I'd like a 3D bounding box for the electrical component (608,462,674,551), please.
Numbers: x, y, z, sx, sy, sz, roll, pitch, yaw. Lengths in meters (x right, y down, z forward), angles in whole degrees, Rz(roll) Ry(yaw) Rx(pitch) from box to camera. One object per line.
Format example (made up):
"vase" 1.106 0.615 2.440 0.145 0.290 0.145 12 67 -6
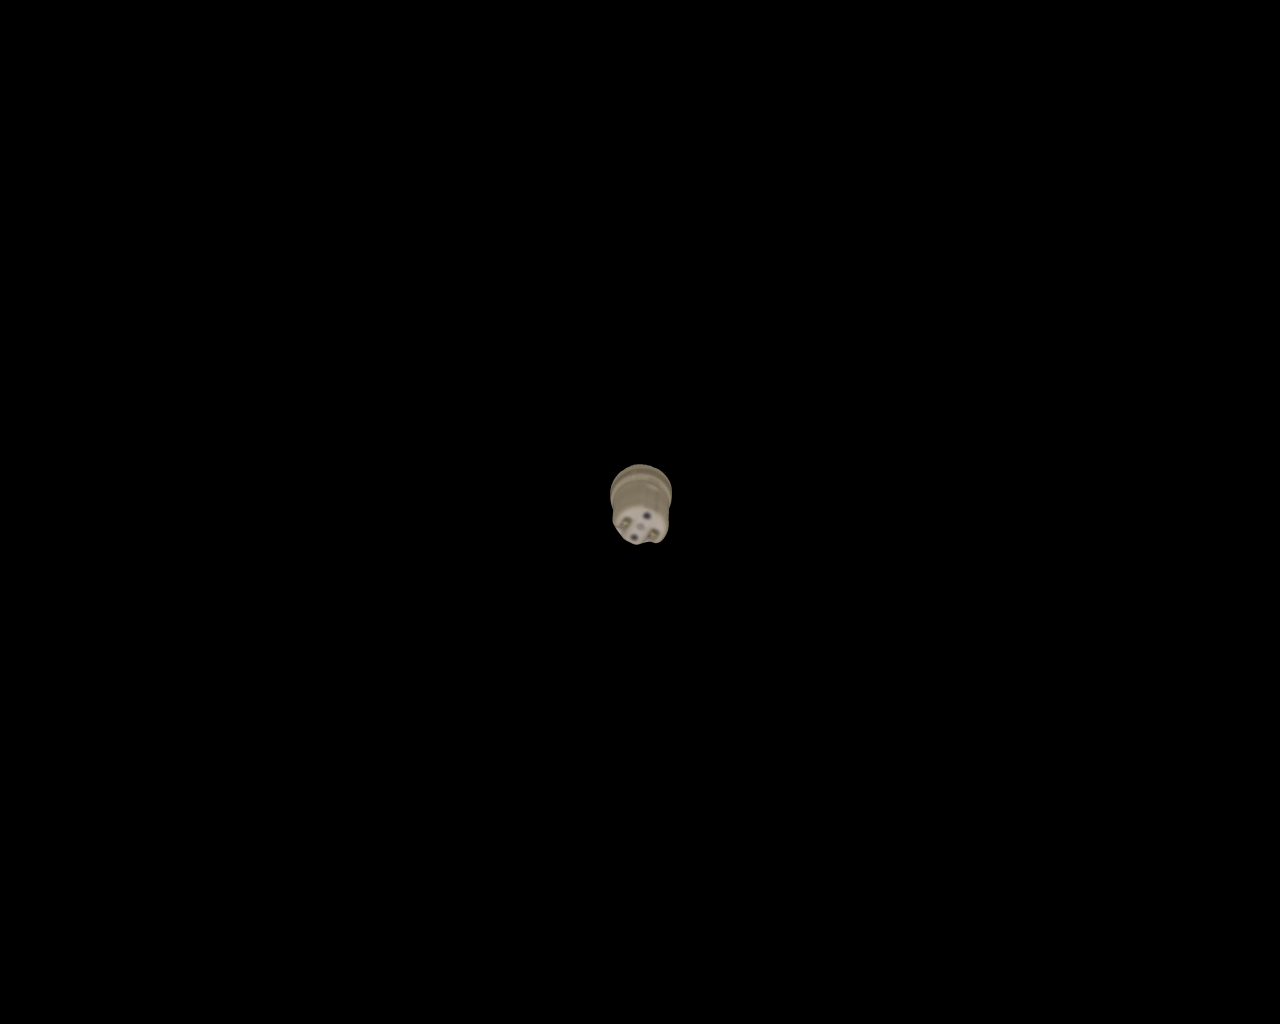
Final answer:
"electrical component" 0.001 -0.003 0.650 0.040 0.040 0.046 0 30 0
